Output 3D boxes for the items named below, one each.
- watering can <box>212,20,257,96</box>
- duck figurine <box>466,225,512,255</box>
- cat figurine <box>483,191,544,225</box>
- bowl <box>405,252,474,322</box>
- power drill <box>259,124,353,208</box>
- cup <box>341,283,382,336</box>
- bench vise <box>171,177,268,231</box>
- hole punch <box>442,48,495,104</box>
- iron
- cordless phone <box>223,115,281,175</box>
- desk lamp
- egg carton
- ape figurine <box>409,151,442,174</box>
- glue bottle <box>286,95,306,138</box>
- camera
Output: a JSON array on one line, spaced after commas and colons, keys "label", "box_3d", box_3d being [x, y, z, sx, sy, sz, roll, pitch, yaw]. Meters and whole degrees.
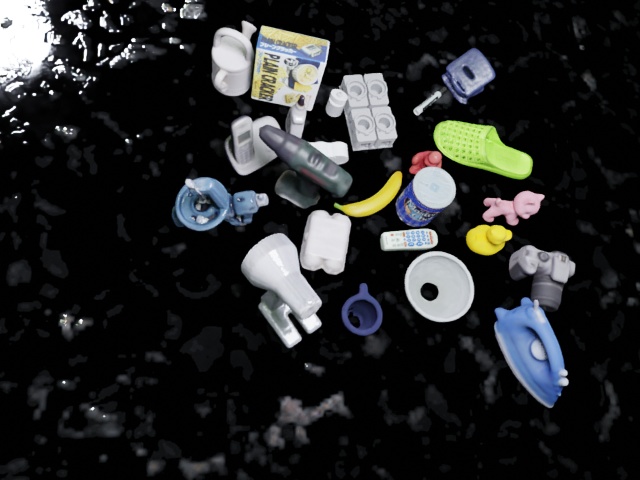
[{"label": "watering can", "box_3d": [-0.207, -0.444, 1.365, 0.101, 0.194, 0.173, 4, 72, -9]}, {"label": "duck figurine", "box_3d": [0.418, -0.008, 1.406, 0.105, 0.086, 0.077, 0, 73, -10]}, {"label": "cat figurine", "box_3d": [0.487, -0.087, 1.427, 0.128, 0.117, 0.067, 5, 72, -9]}, {"label": "bowl", "box_3d": [0.271, 0.116, 1.346, 0.167, 0.074, 0.167, 3, 73, -10]}, {"label": "power drill", "box_3d": [-0.044, -0.155, 1.299, 0.229, 0.208, 0.076, 27, 70, -1]}, {"label": "cup", "box_3d": [0.086, 0.162, 1.286, 0.092, 0.095, 0.118, 6, 72, -8]}, {"label": "bench vise", "box_3d": [-0.221, -0.098, 1.242, 0.208, 0.219, 0.121, -24, 79, -16]}, {"label": "hole punch", "box_3d": [0.397, -0.439, 1.532, 0.101, 0.091, 0.108, -31, 81, -18]}, {"label": "iron", "box_3d": [0.508, 0.258, 1.312, 0.119, 0.141, 0.258, -18, 77, -15]}, {"label": "cordless phone", "box_3d": [-0.149, -0.241, 1.318, 0.148, 0.185, 0.094, -37, 82, -18]}, {"label": "desk lamp", "box_3d": [-0.071, 0.107, 1.210, 0.118, 0.213, 0.203, -34, 82, -18]}, {"label": "egg carton", "box_3d": [0.012, 0.005, 1.334, 0.107, 0.069, 0.150, 11, 71, -7]}, {"label": "ape figurine", "box_3d": [0.275, -0.195, 1.433, 0.076, 0.092, 0.078, -31, 81, -18]}, {"label": "glue bottle", "box_3d": [-0.053, -0.293, 1.359, 0.037, 0.173, 0.078, 0, 73, -10]}, {"label": "camera", "box_3d": [0.542, 0.096, 1.389, 0.143, 0.100, 0.137, 17, 71, -5]}]
